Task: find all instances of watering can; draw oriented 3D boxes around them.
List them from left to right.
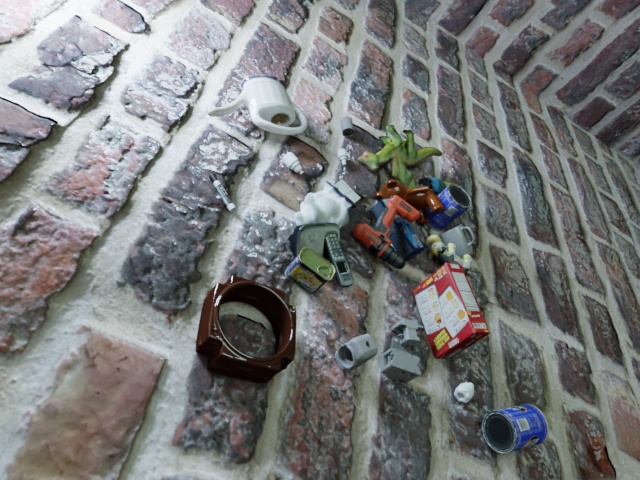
[{"bbox_3d":[-0.193,-0.424,1.591,0.347,0.102,0.229,5,51,-34],"label":"watering can"}]

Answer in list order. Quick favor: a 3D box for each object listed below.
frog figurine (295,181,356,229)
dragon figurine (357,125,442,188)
[{"bbox_3d":[0.004,-0.074,1.464,0.161,0.122,0.137,-42,94,-14],"label":"frog figurine"},{"bbox_3d":[0.313,-0.276,1.879,0.409,0.120,0.247,11,66,-28],"label":"dragon figurine"}]
